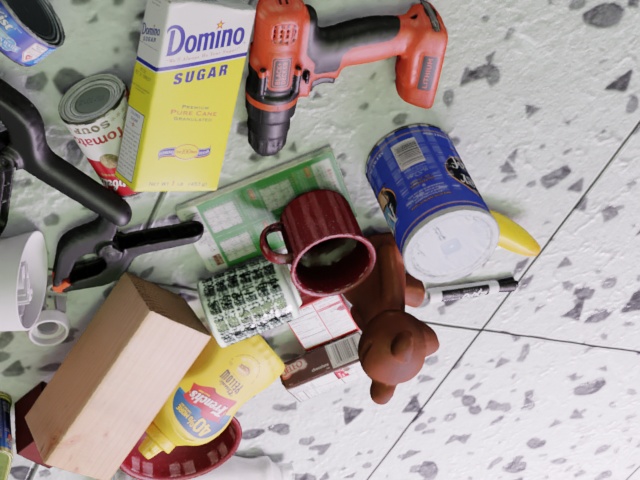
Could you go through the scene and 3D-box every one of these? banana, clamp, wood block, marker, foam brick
[{"bbox_3d":[0.169,-0.009,1.224,0.197,0.069,0.037,-2,160,-33],"label":"banana"},{"bbox_3d":[-0.208,0.005,1.118,0.120,0.039,0.172,34,121,-29],"label":"clamp"},{"bbox_3d":[-0.224,0.152,1.180,0.090,0.091,0.206,29,100,-39],"label":"wood block"},{"bbox_3d":[0.192,0.062,1.337,0.121,0.020,0.020,-7,135,-13],"label":"marker"},{"bbox_3d":[-0.324,0.219,1.261,0.051,0.078,0.053,-36,134,18],"label":"foam brick"},{"bbox_3d":[-0.292,-0.078,0.991,0.165,0.036,0.210,-11,131,27],"label":"clamp"}]

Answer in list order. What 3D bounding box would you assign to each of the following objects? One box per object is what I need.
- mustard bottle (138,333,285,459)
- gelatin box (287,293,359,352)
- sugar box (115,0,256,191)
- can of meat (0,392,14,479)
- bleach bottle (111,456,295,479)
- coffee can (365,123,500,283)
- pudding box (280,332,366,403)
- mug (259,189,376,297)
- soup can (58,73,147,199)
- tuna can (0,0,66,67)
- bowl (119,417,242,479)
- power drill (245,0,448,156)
[{"bbox_3d":[-0.138,0.183,1.252,0.191,0.058,0.096,-44,119,-11],"label":"mustard bottle"},{"bbox_3d":[-0.001,0.089,1.286,0.073,0.030,0.089,-24,137,6],"label":"gelatin box"},{"bbox_3d":[-0.121,-0.132,0.960,0.093,0.048,0.176,-4,120,-39],"label":"sugar box"},{"bbox_3d":[-0.394,0.243,1.256,0.057,0.084,0.102,4,131,-23],"label":"can of meat"},{"bbox_3d":[-0.155,0.329,1.445,0.250,0.068,0.103,-4,136,-19],"label":"bleach bottle"},{"bbox_3d":[0.115,-0.040,1.119,0.102,0.140,0.103,-10,136,-10],"label":"coffee can"},{"bbox_3d":[0.010,0.161,1.336,0.113,0.039,0.090,-21,160,3],"label":"pudding box"},{"bbox_3d":[-0.007,0.001,1.135,0.117,0.081,0.093,-5,135,-16],"label":"mug"},{"bbox_3d":[-0.193,-0.098,1.003,0.068,0.068,0.102,-22,136,2],"label":"soup can"},{"bbox_3d":[-0.252,-0.187,0.880,0.034,0.086,0.086,-33,135,15],"label":"tuna can"},{"bbox_3d":[-0.182,0.239,1.349,0.162,0.055,0.162,-10,136,-10],"label":"bowl"},{"bbox_3d":[0.021,-0.159,1.028,0.187,0.057,0.184,-7,140,-15],"label":"power drill"}]
